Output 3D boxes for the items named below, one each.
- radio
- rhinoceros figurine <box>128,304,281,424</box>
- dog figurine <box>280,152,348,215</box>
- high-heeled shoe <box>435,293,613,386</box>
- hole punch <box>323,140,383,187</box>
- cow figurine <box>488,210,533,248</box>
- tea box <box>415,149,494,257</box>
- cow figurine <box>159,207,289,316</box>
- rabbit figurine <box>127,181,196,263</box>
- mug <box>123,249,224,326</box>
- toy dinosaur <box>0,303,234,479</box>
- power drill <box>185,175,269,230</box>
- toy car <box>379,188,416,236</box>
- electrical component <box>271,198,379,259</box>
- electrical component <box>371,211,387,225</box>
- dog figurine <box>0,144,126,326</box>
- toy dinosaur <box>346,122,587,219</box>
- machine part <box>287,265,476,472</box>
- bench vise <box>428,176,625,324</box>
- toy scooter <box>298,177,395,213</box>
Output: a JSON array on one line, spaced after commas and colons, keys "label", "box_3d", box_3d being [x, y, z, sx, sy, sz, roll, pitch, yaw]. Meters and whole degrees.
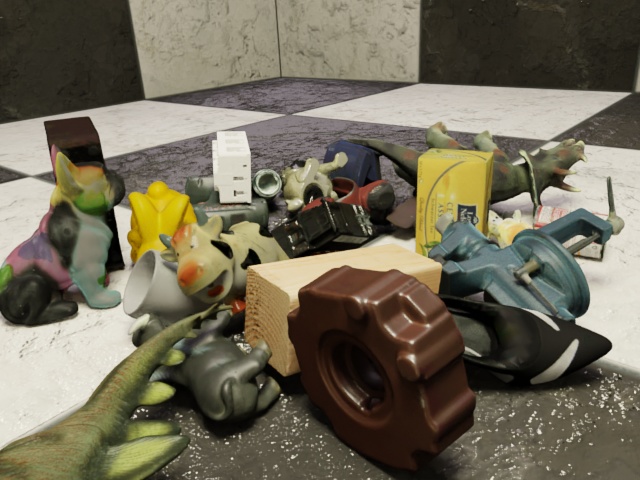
[{"label": "radio", "box_3d": [-0.366, -0.067, 0.838, 0.073, 0.229, 0.131, -15, 27, -24]}, {"label": "rhinoceros figurine", "box_3d": [-0.126, 0.127, 0.558, 0.112, 0.073, 0.191, -33, 38, -32]}, {"label": "dog figurine", "box_3d": [-0.045, -0.099, 1.069, 0.172, 0.121, 0.191, -18, 13, -40]}, {"label": "high-heeled shoe", "box_3d": [0.153, 0.080, 0.519, 0.249, 0.145, 0.086, -6, 56, 14]}, {"label": "hole punch", "box_3d": [0.060, -0.143, 1.122, 0.092, 0.115, 0.142, -31, 34, -34]}, {"label": "cow figurine", "box_3d": [0.265, -0.019, 0.860, 0.168, 0.068, 0.098, 15, 22, 33]}, {"label": "tea box", "box_3d": [0.195, -0.043, 0.786, 0.098, 0.169, 0.068, 7, 22, 25]}, {"label": "cow figurine", "box_3d": [-0.109, 0.021, 0.644, 0.085, 0.127, 0.195, -34, 2, 18]}, {"label": "rabbit figurine", "box_3d": [-0.226, 0.001, 0.794, 0.122, 0.162, 0.173, 3, 40, -12]}, {"label": "mug", "box_3d": [-0.180, 0.075, 0.662, 0.107, 0.109, 0.081, 24, 34, -32]}, {"label": "toy dinosaur", "box_3d": [-0.191, 0.188, 0.355, 0.199, 0.104, 0.471, 7, 37, 7]}, {"label": "power drill", "box_3d": [-0.217, -0.061, 0.998, 0.232, 0.085, 0.207, -5, 19, -10]}, {"label": "toy car", "box_3d": [0.181, -0.053, 0.963, 0.089, 0.053, 0.202, 31, 37, 22]}, {"label": "electrical component", "box_3d": [-0.002, -0.002, 0.772, 0.134, 0.058, 0.115, -31, -22, 29]}, {"label": "electrical component", "box_3d": [0.093, -0.056, 0.998, 0.078, 0.045, 0.102, 26, 27, -4]}, {"label": "dog figurine", "box_3d": [-0.354, -0.013, 0.723, 0.191, 0.219, 0.109, -13, 21, -24]}, {"label": "toy dinosaur", "box_3d": [0.258, -0.114, 0.941, 0.405, 0.131, 0.192, -2, 33, -12]}, {"label": "machine part", "box_3d": [0.043, 0.106, 0.452, 0.056, 0.179, 0.180, -26, 31, -36]}, {"label": "bench vise", "box_3d": [0.263, 0.018, 0.671, 0.241, 0.128, 0.224, -27, 36, -11]}, {"label": "toy scooter", "box_3d": [0.028, -0.057, 0.916, 0.184, 0.075, 0.135, -31, 33, -10]}]
